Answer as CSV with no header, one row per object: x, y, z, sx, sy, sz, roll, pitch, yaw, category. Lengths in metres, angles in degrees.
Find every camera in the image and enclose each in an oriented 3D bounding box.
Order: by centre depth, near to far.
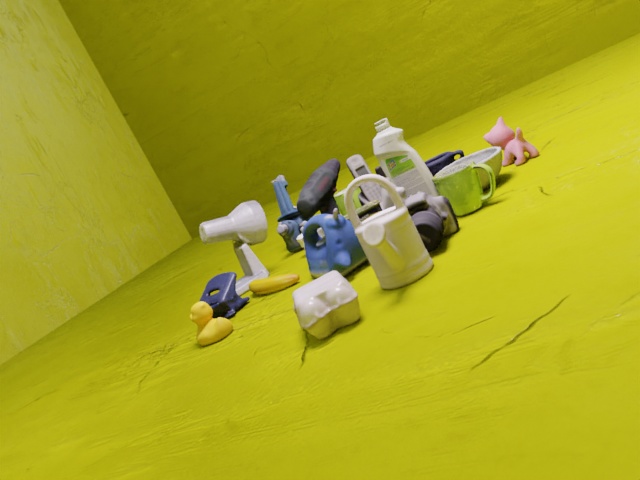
0.182,-0.027,1.093,0.143,0.101,0.137,-23,11,20,camera

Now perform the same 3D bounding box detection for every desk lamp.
-0.219,0.021,1.551,0.204,0.214,0.117,-33,12,-29,desk lamp

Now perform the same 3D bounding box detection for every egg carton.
0.009,0.107,0.960,0.107,0.069,0.150,-28,10,-3,egg carton

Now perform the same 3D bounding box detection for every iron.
0.012,0.004,1.254,0.119,0.141,0.257,-32,12,-25,iron

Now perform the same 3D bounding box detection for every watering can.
0.111,-0.020,0.977,0.101,0.194,0.172,-28,10,-3,watering can

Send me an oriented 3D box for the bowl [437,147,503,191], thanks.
0.354,-0.149,1.331,0.167,0.075,0.167,-26,10,6,bowl

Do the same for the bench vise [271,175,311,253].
-0.082,-0.087,1.721,0.121,0.220,0.207,-26,11,6,bench vise

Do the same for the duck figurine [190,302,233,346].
-0.240,0.172,1.222,0.104,0.086,0.078,-16,15,46,duck figurine

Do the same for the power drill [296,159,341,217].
0.031,-0.084,1.451,0.075,0.208,0.230,-20,12,33,power drill

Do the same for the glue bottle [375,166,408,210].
0.157,-0.075,1.187,0.078,0.173,0.037,-23,11,20,glue bottle

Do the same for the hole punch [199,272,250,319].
-0.240,0.138,1.373,0.108,0.091,0.101,-20,13,36,hole punch

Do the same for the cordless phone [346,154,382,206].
0.162,-0.167,1.594,0.148,0.185,0.094,-32,12,-24,cordless phone

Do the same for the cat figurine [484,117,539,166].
0.464,-0.247,1.413,0.067,0.118,0.127,-29,11,-11,cat figurine

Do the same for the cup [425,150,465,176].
0.324,-0.172,1.463,0.117,0.095,0.092,-23,11,23,cup
